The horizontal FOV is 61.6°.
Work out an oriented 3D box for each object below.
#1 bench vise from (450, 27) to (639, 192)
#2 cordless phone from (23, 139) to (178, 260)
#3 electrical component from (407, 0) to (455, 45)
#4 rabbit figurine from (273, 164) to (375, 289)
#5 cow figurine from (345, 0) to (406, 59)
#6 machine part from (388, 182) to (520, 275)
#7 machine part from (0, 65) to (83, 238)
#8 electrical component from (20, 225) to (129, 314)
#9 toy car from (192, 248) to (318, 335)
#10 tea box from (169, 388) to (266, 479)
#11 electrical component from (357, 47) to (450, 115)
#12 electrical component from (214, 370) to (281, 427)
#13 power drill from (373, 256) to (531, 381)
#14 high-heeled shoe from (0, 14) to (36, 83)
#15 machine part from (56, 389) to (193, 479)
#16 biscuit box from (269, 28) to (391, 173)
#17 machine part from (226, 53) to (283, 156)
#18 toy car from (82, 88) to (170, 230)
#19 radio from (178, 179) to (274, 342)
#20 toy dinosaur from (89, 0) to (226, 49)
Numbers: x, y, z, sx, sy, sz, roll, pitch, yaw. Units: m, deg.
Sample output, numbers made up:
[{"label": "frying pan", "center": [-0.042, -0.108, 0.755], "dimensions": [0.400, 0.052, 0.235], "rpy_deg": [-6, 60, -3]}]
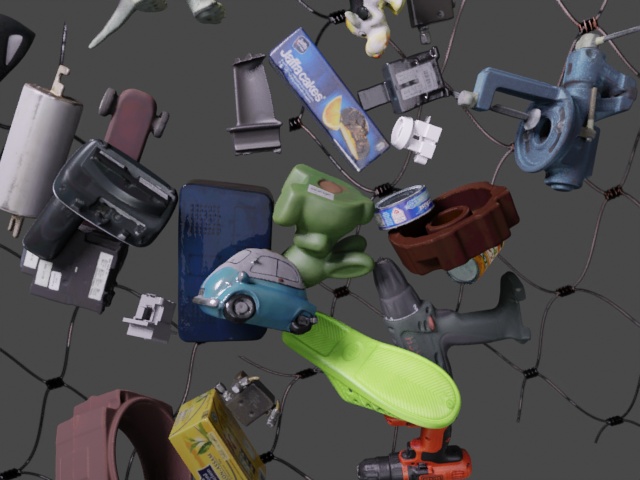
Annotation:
[{"label": "bench vise", "center": [0.306, -0.188, 0.732], "dimensions": [0.241, 0.129, 0.223], "rpy_deg": [11, 102, -12]}, {"label": "cordless phone", "center": [-0.294, -0.025, 0.711], "dimensions": [0.146, 0.089, 0.184], "rpy_deg": [36, 103, -23]}, {"label": "electrical component", "center": [0.155, -0.321, 0.745], "dimensions": [0.063, 0.021, 0.094], "rpy_deg": [-11, 102, -1]}, {"label": "rabbit figurine", "center": [-0.002, -0.002, 0.774], "dimensions": [0.159, 0.121, 0.170], "rpy_deg": [15, 119, -13]}, {"label": "cow figurine", "center": [0.068, -0.333, 0.714], "dimensions": [0.098, 0.068, 0.167], "rpy_deg": [15, 97, 0]}, {"label": "machine part", "center": [0.180, -0.017, 0.736], "dimensions": [0.179, 0.179, 0.056], "rpy_deg": [-28, 103, 3]}, {"label": "machine part", "center": [-0.385, -0.119, 0.731], "dimensions": [0.079, 0.079, 0.243], "rpy_deg": [20, 100, -7]}, {"label": "electrical component", "center": [-0.355, 0.031, 0.773], "dimensions": [0.134, 0.058, 0.114], "rpy_deg": [20, 98, -7]}, {"label": "toy car", "center": [-0.077, 0.063, 0.703], "dimensions": [0.161, 0.109, 0.103], "rpy_deg": [14, 82, -23]}, {"label": "tea box", "center": [-0.152, 0.328, 0.825], "dimensions": [0.068, 0.098, 0.169], "rpy_deg": [-29, 100, 2]}, {"label": "electrical component", "center": [0.113, -0.216, 0.753], "dimensions": [0.119, 0.048, 0.074], "rpy_deg": [-16, 101, -1]}, {"label": "electrical component", "center": [-0.107, 0.249, 0.837], "dimensions": [0.078, 0.045, 0.102], "rpy_deg": [-34, 101, 3]}, {"label": "power drill", "center": [0.201, 0.110, 0.808], "dimensions": [0.207, 0.086, 0.231], "rpy_deg": [-16, 104, -3]}, {"label": "high-heeled shoe", "center": [-0.462, -0.181, 0.733], "dimensions": [0.145, 0.086, 0.248], "rpy_deg": [-8, 124, -32]}, {"label": "machine part", "center": [-0.262, 0.322, 0.748], "dimensions": [0.087, 0.201, 0.201], "rpy_deg": [-23, 147, 9]}, {"label": "biscuit box", "center": [0.012, -0.190, 0.744], "dimensions": [0.059, 0.063, 0.202], "rpy_deg": [-39, 101, 4]}, {"label": "machine part", "center": [-0.095, -0.188, 0.752], "dimensions": [0.084, 0.039, 0.138], "rpy_deg": [-2, 103, 3]}, {"label": "toy car", "center": [-0.281, -0.111, 0.750], "dimensions": [0.089, 0.053, 0.202], "rpy_deg": [18, 101, -24]}, {"label": "radio", "center": [-0.135, 0.031, 0.778], "dimensions": [0.131, 0.073, 0.229], "rpy_deg": [2, 103, -5]}, {"label": "toy dinosaur", "center": [-0.139, -0.391, 0.671], "dimensions": [0.405, 0.131, 0.192], "rpy_deg": [-15, 76, 10]}]
